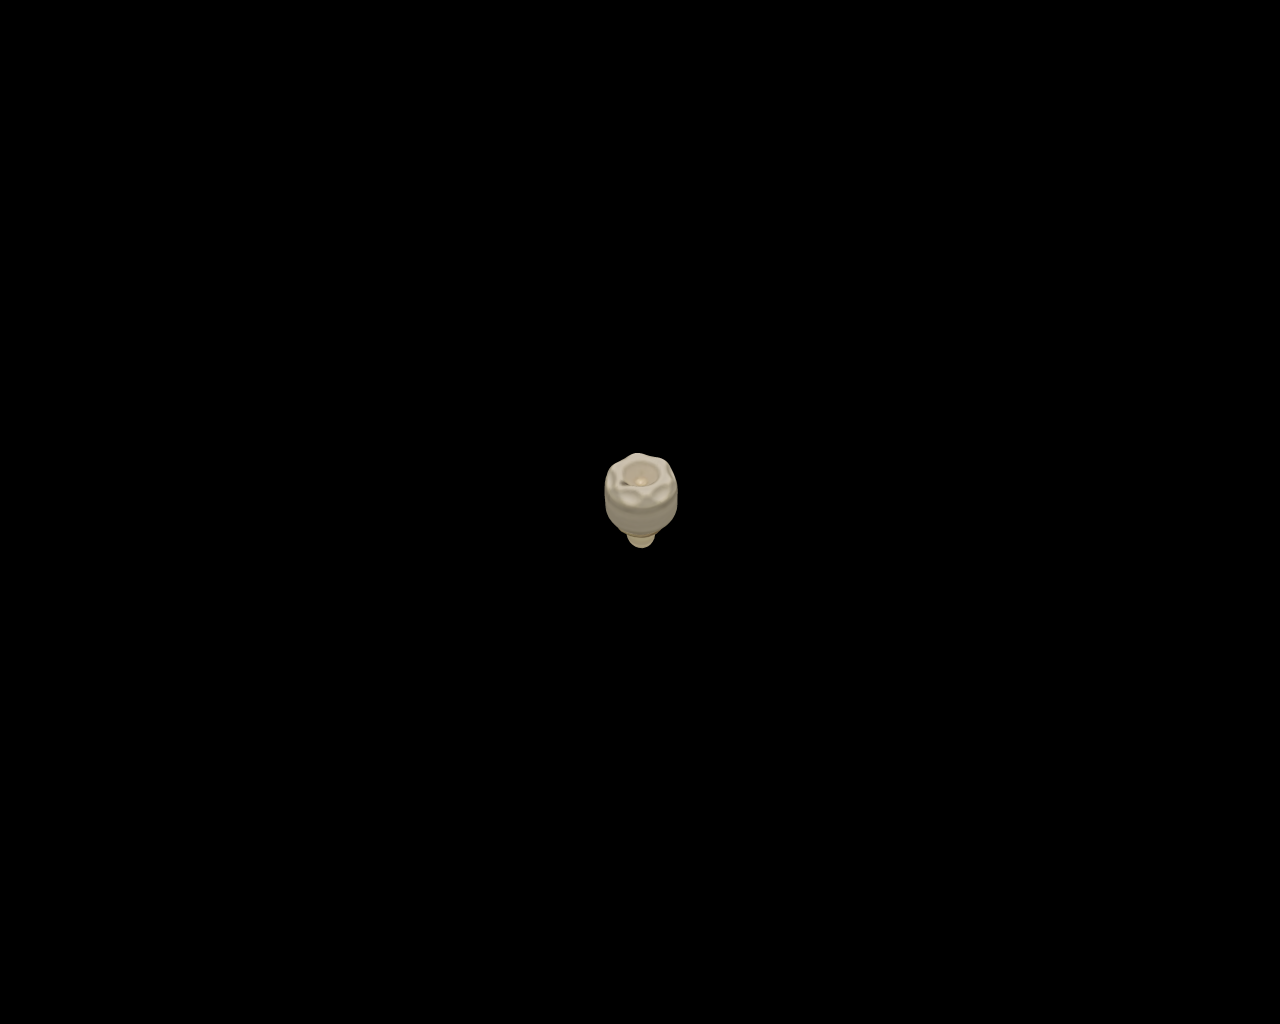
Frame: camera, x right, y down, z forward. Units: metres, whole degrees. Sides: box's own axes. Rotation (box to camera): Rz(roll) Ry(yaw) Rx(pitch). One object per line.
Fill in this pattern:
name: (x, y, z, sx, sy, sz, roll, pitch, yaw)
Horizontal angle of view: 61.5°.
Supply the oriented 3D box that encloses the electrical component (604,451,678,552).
electrical component: (0.001, -0.003, 0.650, 0.043, 0.043, 0.062, 0, -44, 0)
